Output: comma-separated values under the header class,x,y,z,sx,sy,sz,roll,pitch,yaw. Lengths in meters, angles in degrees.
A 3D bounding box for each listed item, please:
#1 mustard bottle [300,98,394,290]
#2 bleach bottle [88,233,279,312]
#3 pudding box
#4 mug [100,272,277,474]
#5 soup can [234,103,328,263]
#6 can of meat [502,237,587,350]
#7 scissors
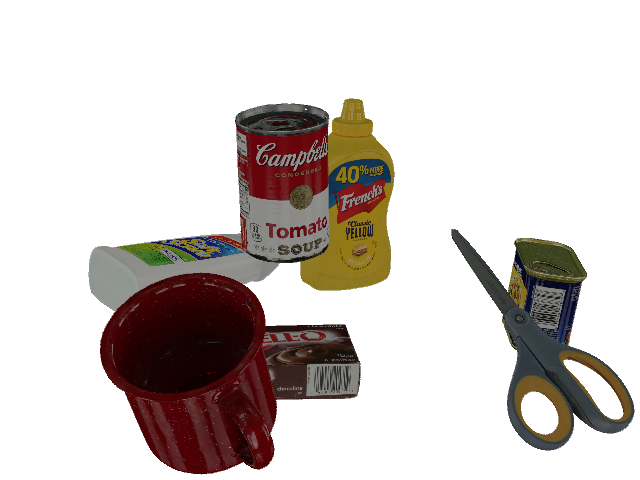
class,x,y,z,sx,sy,sz,roll,pitch,yaw
mustard bottle,0.029,-0.048,1.086,0.096,0.192,0.058,-7,19,-27
bleach bottle,-0.145,0.028,1.283,0.250,0.068,0.103,-14,30,-43
pudding box,-0.026,0.107,0.951,0.113,0.039,0.090,2,18,-8
mug,-0.063,0.085,0.606,0.093,0.081,0.117,-34,48,-23
soup can,-0.027,-0.043,0.787,0.068,0.102,0.068,-1,23,0
can of meat,0.208,0.054,1.003,0.057,0.084,0.102,8,18,-1
scissors,0.138,0.076,0.785,0.096,0.016,0.202,-34,61,-26
